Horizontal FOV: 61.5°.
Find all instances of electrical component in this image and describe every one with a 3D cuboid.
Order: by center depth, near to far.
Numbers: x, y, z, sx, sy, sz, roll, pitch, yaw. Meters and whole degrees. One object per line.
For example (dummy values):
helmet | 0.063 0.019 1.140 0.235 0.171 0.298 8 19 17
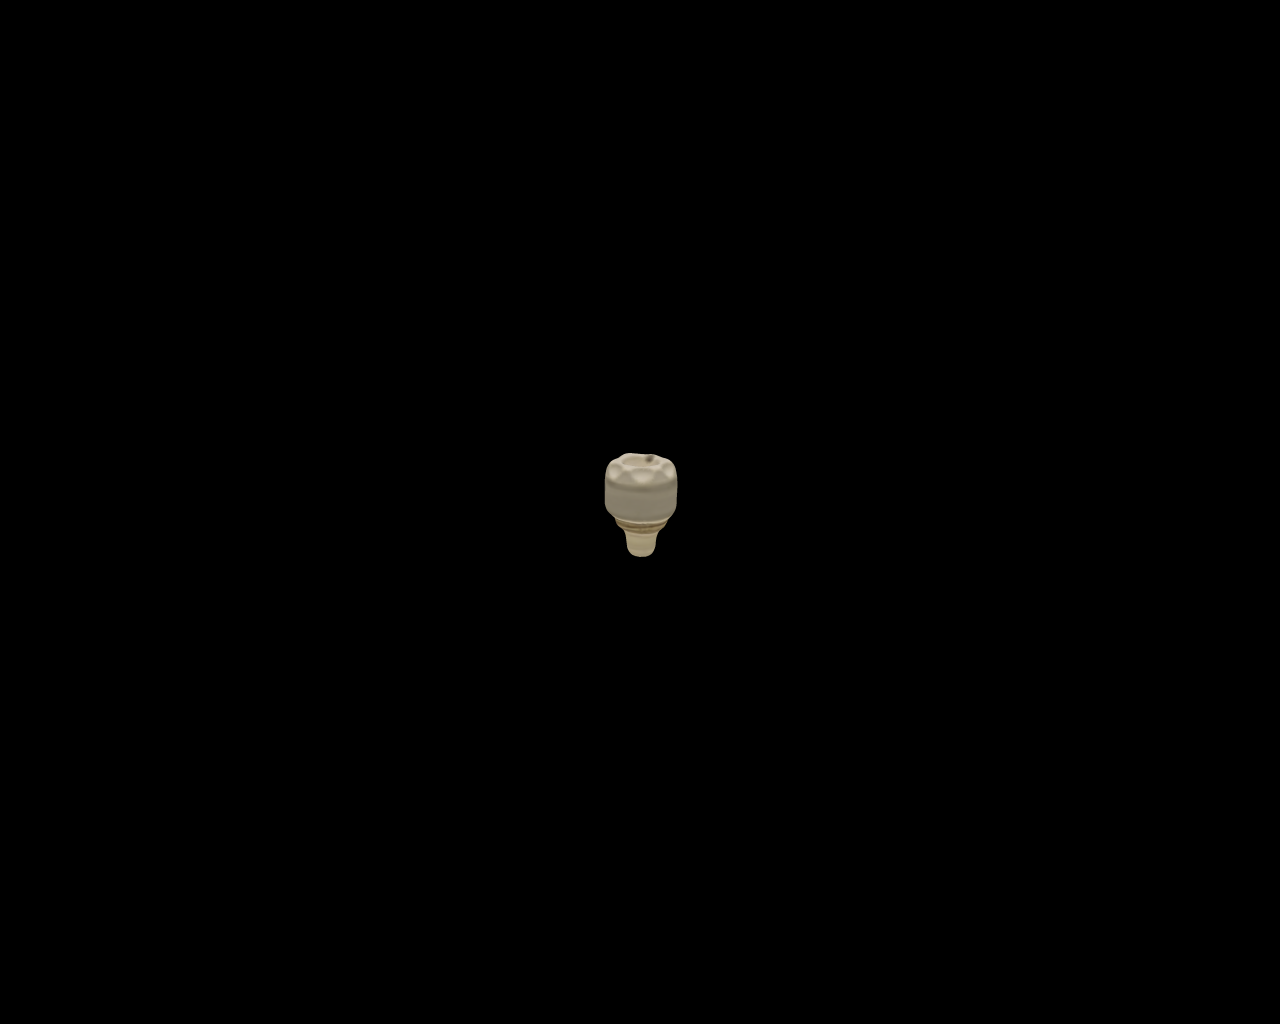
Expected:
electrical component | 0.001 -0.003 0.650 0.043 0.062 0.043 0 19 0
